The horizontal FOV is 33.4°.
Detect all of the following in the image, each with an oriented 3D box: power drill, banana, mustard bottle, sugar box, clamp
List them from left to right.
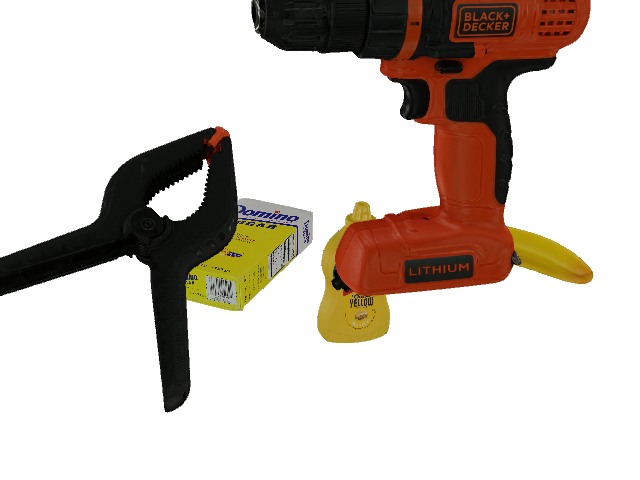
[{"bbox_3d":[-0.110,0.007,0.719,0.164,0.209,0.036,33,-31,12],"label":"clamp"},{"bbox_3d":[-0.085,0.010,1.134,0.093,0.048,0.176,12,31,20],"label":"sugar box"},{"bbox_3d":[0.049,0.040,1.406,0.096,0.192,0.058,-4,25,-16],"label":"mustard bottle"},{"bbox_3d":[0.051,-0.062,0.592,0.184,0.188,0.057,-4,30,-13],"label":"power drill"},{"bbox_3d":[0.184,0.011,1.103,0.198,0.037,0.069,9,35,18],"label":"banana"}]

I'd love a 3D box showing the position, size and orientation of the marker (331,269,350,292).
[{"bbox_3d":[0.060,0.003,0.807,0.121,0.020,0.020,-31,8,-13],"label":"marker"}]
